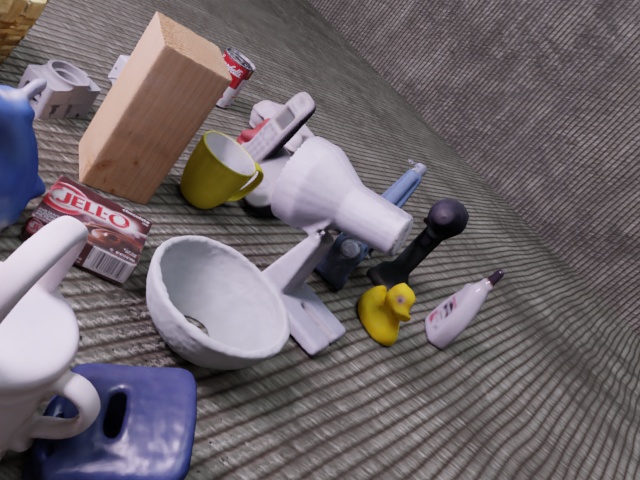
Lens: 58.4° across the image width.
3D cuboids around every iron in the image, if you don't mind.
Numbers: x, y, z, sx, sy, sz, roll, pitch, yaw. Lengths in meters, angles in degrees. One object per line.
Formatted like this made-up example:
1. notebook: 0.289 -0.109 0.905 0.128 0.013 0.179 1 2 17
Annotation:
1. iron: -0.327 -0.067 0.454 0.118 0.141 0.259 42 24 0

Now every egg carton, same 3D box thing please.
1. egg carton: -0.075 -0.224 1.187 0.150 0.069 0.107 52 26 21

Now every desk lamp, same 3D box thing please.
1. desk lamp: 0.007 0.003 0.752 0.203 0.213 0.118 47 24 11

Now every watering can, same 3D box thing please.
1. watering can: -0.212 0.056 0.355 0.173 0.194 0.100 29 27 -27

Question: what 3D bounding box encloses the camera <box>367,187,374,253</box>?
1. camera: 0.067 -0.061 1.090 0.137 0.100 0.143 34 25 -18

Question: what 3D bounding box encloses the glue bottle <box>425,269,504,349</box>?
1. glue bottle: 0.252 0.111 0.992 0.037 0.173 0.078 34 25 -17

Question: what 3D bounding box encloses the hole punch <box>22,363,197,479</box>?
1. hole punch: -0.152 0.144 0.424 0.101 0.091 0.108 29 27 -26

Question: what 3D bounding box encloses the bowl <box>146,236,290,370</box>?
1. bowl: -0.118 0.078 0.608 0.168 0.074 0.167 34 25 -18

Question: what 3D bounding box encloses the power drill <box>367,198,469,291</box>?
1. power drill: 0.185 0.007 1.019 0.075 0.208 0.230 46 24 10

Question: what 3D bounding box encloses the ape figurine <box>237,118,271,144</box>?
1. ape figurine: -0.106 -0.182 1.044 0.078 0.092 0.076 32 26 -22

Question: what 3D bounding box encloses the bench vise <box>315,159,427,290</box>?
1. bench vise: 0.095 -0.022 0.920 0.122 0.219 0.207 35 25 -15

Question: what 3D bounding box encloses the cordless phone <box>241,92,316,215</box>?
1. cordless phone: -0.061 -0.140 0.926 0.094 0.185 0.147 10 38 -50

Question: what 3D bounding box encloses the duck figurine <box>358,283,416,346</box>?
1. duck figurine: 0.112 0.103 0.900 0.078 0.086 0.104 28 27 -28
